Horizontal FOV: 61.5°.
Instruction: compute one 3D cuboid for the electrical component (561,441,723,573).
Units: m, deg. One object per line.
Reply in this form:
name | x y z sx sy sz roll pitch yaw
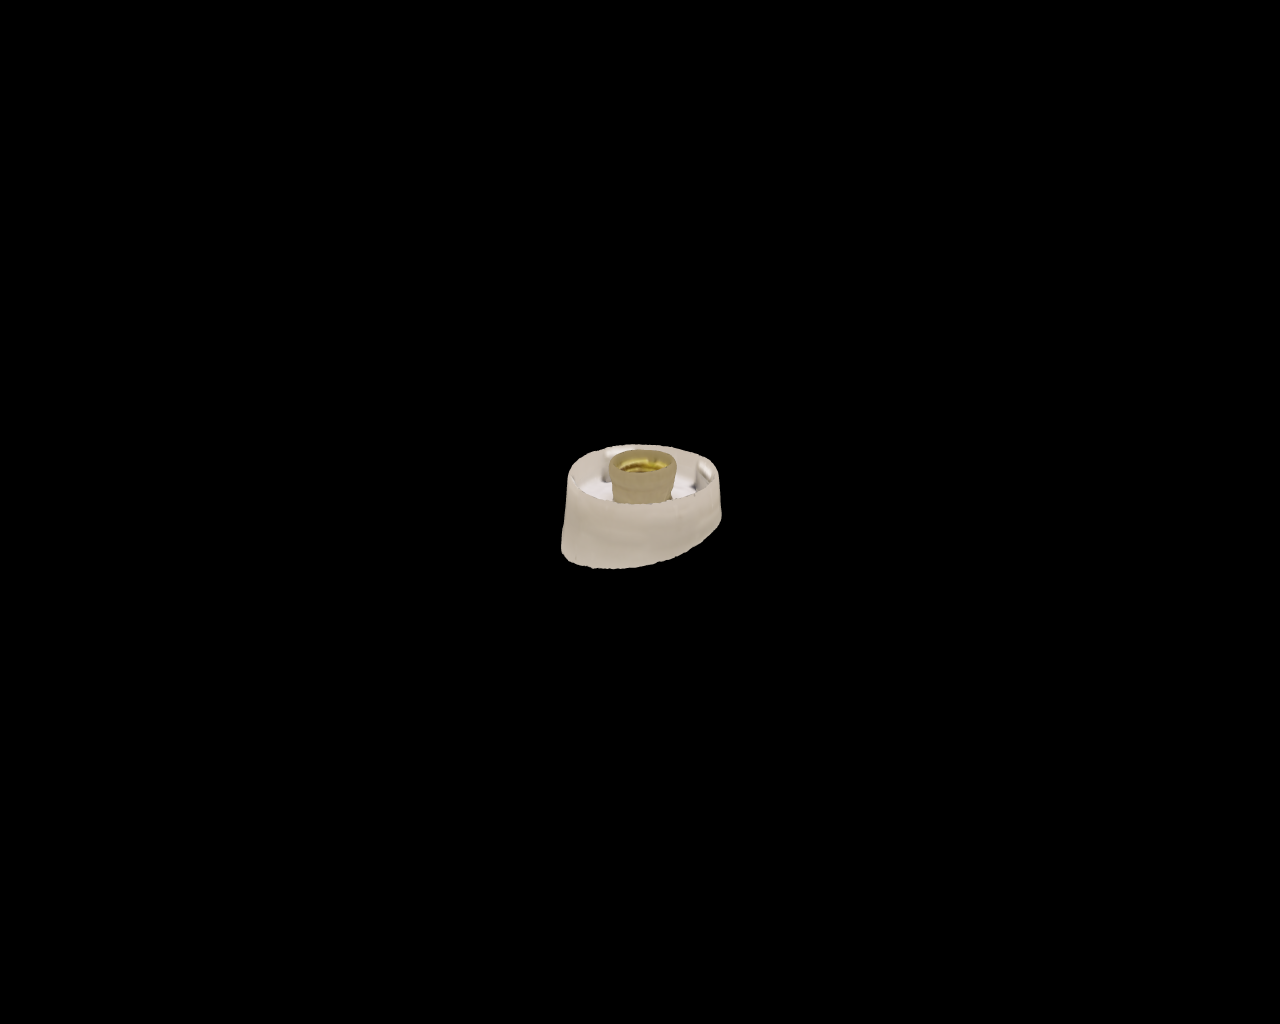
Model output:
electrical component | 0.001 -0.003 0.650 0.099 0.064 0.099 0 26 0
